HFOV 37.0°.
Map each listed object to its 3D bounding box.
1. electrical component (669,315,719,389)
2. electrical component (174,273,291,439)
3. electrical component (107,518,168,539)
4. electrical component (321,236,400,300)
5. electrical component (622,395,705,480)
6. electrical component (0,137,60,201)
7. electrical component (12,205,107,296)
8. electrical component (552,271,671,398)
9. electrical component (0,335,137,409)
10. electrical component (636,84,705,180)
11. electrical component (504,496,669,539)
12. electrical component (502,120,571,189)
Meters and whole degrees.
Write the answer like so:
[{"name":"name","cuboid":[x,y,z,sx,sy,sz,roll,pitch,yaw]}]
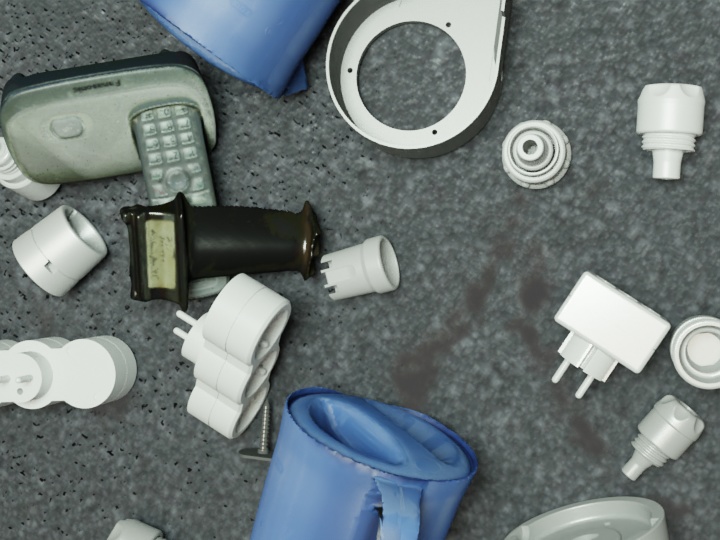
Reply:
[{"name":"electrical component","cuboid":[0.227,0.053,0.706,0.045,0.055,0.045,0,91,14]},{"name":"electrical component","cuboid":[-0.101,0.054,0.758,0.074,0.052,0.138,30,136,12]},{"name":"electrical component","cuboid":[-0.159,0.215,0.808,0.062,0.043,0.043,21,96,11]},{"name":"electrical component","cuboid":[0.000,0.000,0.768,0.046,0.040,0.040,-15,88,19]},{"name":"electrical component","cuboid":[0.201,0.116,0.724,0.035,0.035,0.061,40,102,10]},{"name":"electrical component","cuboid":[-0.258,-0.080,0.811,0.040,0.078,0.040,-4,75,15]},{"name":"electrical component","cuboid":[-0.226,-0.016,0.814,0.047,0.055,0.055,-38,82,7]},{"name":"electrical component","cuboid":[0.160,0.049,0.726,0.066,0.047,0.076,34,98,11]},{"name":"electrical component","cuboid":[-0.247,0.079,0.810,0.138,0.074,0.052,-3,90,13]},{"name":"electrical component","cuboid":[0.206,-0.091,0.715,0.043,0.043,0.062,4,93,13]},{"name":"electrical component","cuboid":[0.153,0.197,0.702,0.108,0.108,0.060,-16,93,13]},{"name":"electrical component","cuboid":[0.117,-0.080,0.726,0.048,0.062,0.048,0,91,14]}]
